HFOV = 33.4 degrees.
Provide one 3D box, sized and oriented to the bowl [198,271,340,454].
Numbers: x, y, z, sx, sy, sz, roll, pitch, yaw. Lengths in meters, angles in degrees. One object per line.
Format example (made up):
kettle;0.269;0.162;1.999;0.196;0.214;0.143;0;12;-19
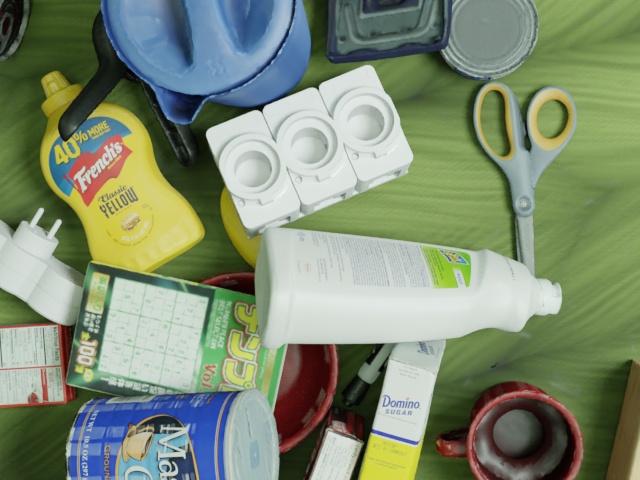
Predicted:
bowl;-0.062;0.105;0.926;0.162;0.055;0.162;0;92;5

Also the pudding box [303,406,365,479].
pudding box;0.004;0.205;0.906;0.039;0.090;0.113;18;94;2

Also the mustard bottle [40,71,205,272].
mustard bottle;-0.187;-0.061;0.929;0.096;0.058;0.191;-31;89;3

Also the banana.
banana;-0.021;0.012;0.927;0.198;0.037;0.070;44;96;2

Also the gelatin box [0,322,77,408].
gelatin box;-0.266;0.112;0.958;0.089;0.030;0.073;-4;91;5

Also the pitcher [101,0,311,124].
pitcher;-0.068;-0.175;0.819;0.149;0.242;0.145;-34;89;5

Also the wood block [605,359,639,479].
wood block;0.287;0.214;0.881;0.091;0.090;0.206;12;94;6

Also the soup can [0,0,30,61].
soup can;-0.315;-0.204;0.929;0.102;0.068;0.068;19;94;4

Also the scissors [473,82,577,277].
scissors;0.191;-0.044;0.915;0.096;0.016;0.202;-19;91;6

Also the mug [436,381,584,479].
mug;0.155;0.166;0.895;0.117;0.081;0.093;-9;92;5

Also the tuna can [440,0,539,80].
tuna can;0.141;-0.179;0.905;0.086;0.033;0.086;0;93;5

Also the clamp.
clamp;-0.149;-0.143;0.913;0.120;0.039;0.171;22;68;-30

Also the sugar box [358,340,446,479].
sugar box;0.062;0.169;0.882;0.048;0.093;0.176;17;105;7

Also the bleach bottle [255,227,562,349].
bleach bottle;0.076;0.045;0.866;0.250;0.102;0.068;5;130;-11

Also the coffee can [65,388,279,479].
coffee can;-0.115;0.173;0.848;0.140;0.102;0.103;-6;92;17

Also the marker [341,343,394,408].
marker;0.057;0.096;0.932;0.020;0.020;0.121;35;95;3
